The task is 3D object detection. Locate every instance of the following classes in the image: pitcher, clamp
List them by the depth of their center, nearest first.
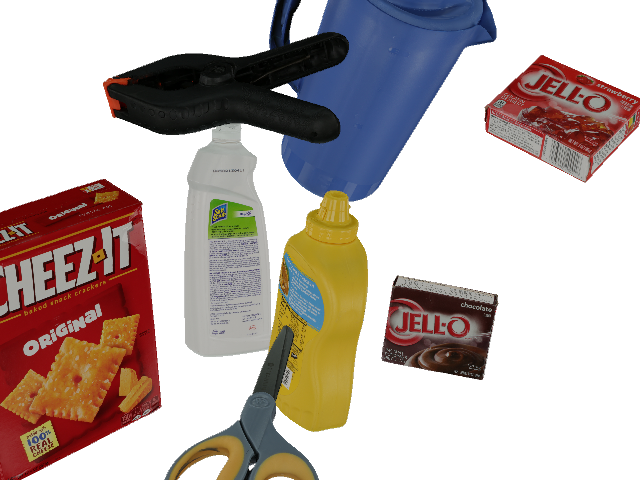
[{"bbox_3d":[-0.059,-0.108,0.734,0.171,0.039,0.120,5,34,13],"label":"clamp"},{"bbox_3d":[0.036,-0.155,0.982,0.144,0.149,0.243,-14,-32,-32],"label":"pitcher"}]

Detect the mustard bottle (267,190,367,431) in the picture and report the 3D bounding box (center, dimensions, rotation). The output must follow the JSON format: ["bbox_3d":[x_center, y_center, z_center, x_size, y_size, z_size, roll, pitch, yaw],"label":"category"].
[{"bbox_3d":[-0.001,0.050,0.858,0.058,0.192,0.096,-5,28,-25],"label":"mustard bottle"}]

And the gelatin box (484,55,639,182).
[{"bbox_3d":[0.175,-0.090,0.770,0.089,0.030,0.073,32,58,28],"label":"gelatin box"}]

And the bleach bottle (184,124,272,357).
[{"bbox_3d":[-0.097,-0.003,1.164,0.102,0.251,0.068,-5,15,-29],"label":"bleach bottle"}]

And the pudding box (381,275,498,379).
[{"bbox_3d":[0.127,0.092,1.140,0.113,0.090,0.039,9,22,7],"label":"pudding box"}]

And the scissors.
[{"bbox_3d":[-0.022,0.112,0.647,0.096,0.016,0.201,15,30,20],"label":"scissors"}]

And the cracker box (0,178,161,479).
[{"bbox_3d":[-0.222,0.076,0.895,0.163,0.214,0.072,-23,35,-36],"label":"cracker box"}]
